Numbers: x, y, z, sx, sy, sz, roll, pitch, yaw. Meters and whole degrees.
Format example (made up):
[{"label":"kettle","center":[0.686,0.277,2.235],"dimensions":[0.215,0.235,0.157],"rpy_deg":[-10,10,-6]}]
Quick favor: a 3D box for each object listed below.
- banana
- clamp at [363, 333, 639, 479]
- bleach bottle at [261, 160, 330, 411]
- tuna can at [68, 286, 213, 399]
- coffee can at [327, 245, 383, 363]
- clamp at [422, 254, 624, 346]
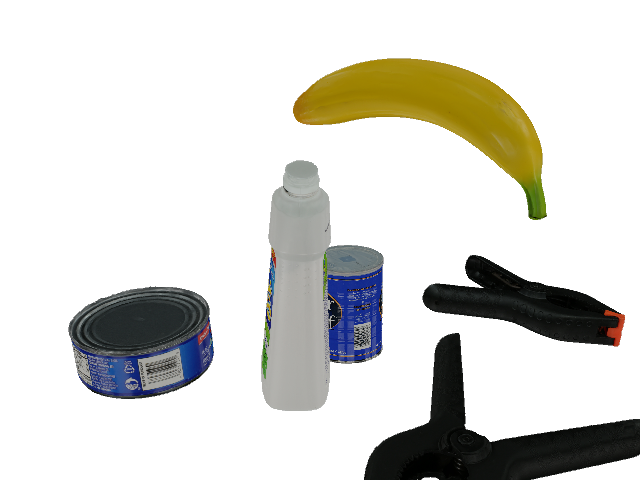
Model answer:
[{"label":"banana","center":[0.062,-0.079,0.665],"dimensions":[0.198,0.070,0.037],"rpy_deg":[27,9,35]},{"label":"clamp","center":[0.089,0.136,0.697],"dimensions":[0.209,0.036,0.165],"rpy_deg":[-26,39,-34]},{"label":"bleach bottle","center":[-0.020,0.036,0.977],"dimensions":[0.068,0.251,0.102],"rpy_deg":[1,36,-2]},{"label":"tuna can","center":[-0.109,0.062,0.655],"dimensions":[0.086,0.034,0.086],"rpy_deg":[-4,23,2]},{"label":"coffee can","center":[0.038,0.089,1.517],"dimensions":[0.103,0.140,0.103],"rpy_deg":[-1,21,0]},{"label":"clamp","center":[0.187,0.053,0.960],"dimensions":[0.171,0.039,0.120],"rpy_deg":[15,27,15]}]
